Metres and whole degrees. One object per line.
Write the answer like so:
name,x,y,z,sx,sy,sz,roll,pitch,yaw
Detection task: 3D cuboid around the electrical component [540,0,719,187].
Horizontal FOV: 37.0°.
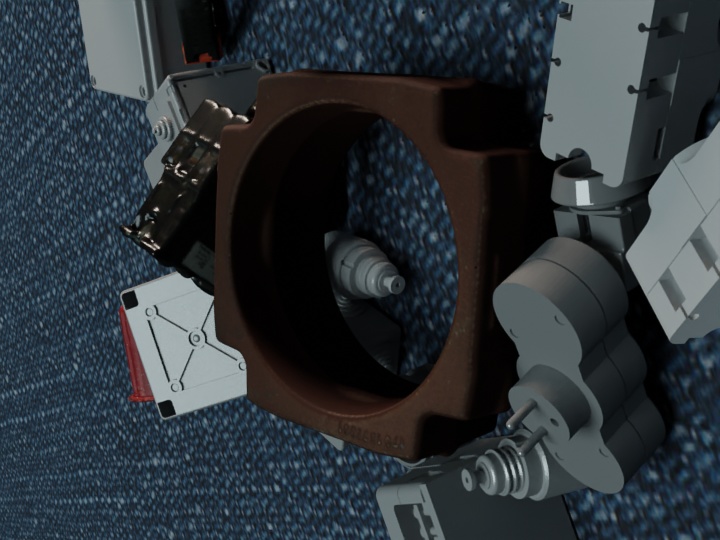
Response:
electrical component,0.122,-0.090,0.475,0.050,0.056,0.089,34,131,43

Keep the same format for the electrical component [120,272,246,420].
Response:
electrical component,-0.115,0.049,0.834,0.109,0.056,0.108,-19,90,20

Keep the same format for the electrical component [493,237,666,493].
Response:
electrical component,0.098,0.059,0.523,0.052,0.074,0.138,19,142,48

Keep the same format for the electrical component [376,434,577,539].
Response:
electrical component,0.079,0.182,0.632,0.062,0.089,0.150,-23,86,56

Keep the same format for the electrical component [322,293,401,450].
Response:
electrical component,-0.017,0.062,0.751,0.100,0.048,0.099,36,132,42

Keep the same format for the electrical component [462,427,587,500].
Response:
electrical component,0.093,0.107,0.594,0.040,0.078,0.040,171,90,-68

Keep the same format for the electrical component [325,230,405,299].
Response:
electrical component,0.000,0.000,0.705,0.078,0.040,0.040,22,122,49

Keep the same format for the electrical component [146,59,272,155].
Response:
electrical component,-0.106,-0.102,0.758,0.061,0.096,0.061,-33,77,56

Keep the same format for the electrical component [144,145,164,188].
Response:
electrical component,-0.119,-0.066,0.837,0.100,0.048,0.099,-32,78,55

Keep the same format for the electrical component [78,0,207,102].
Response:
electrical component,-0.173,-0.193,0.848,0.109,0.056,0.108,20,121,50

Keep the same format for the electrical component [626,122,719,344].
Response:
electrical component,0.157,-0.019,0.448,0.089,0.050,0.055,114,147,-45

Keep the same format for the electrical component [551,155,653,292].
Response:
electrical component,0.119,-0.025,0.519,0.066,0.048,0.055,12,122,52
